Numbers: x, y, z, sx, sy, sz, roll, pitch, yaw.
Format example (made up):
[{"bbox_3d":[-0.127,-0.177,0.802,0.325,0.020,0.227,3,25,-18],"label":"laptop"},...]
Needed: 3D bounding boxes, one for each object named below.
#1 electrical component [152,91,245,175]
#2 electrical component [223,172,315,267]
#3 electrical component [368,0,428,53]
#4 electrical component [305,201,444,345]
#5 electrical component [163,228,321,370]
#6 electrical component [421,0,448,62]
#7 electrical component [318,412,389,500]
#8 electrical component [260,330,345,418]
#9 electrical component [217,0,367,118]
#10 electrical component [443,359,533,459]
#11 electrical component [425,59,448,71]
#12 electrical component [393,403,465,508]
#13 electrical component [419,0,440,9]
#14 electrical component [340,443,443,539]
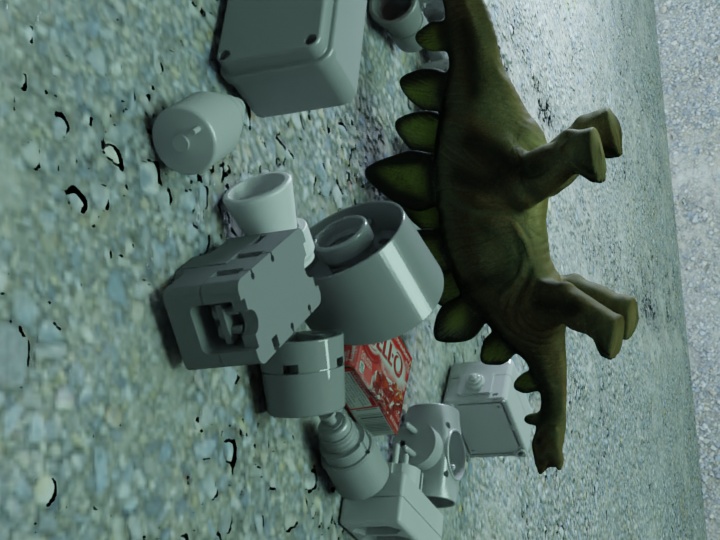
[{"bbox_3d":[-0.087,-0.083,0.620,0.078,0.040,0.040,-52,130,-59],"label":"electrical component"},{"bbox_3d":[-0.056,-0.027,0.670,0.045,0.045,0.055,-59,136,-55],"label":"electrical component"},{"bbox_3d":[0.039,-0.220,0.947,0.065,0.044,0.044,40,48,-64],"label":"electrical component"},{"bbox_3d":[0.000,0.000,0.725,0.064,0.099,0.099,62,30,-27],"label":"electrical component"},{"bbox_3d":[-0.069,0.016,0.614,0.089,0.056,0.050,-48,127,-60],"label":"electrical component"},{"bbox_3d":[0.076,-0.226,1.036,0.065,0.044,0.044,57,34,-53],"label":"electrical component"},{"bbox_3d":[-0.009,0.124,0.740,0.040,0.040,0.078,-71,145,-46],"label":"electrical component"},{"bbox_3d":[-0.036,0.065,0.679,0.055,0.055,0.047,-14,100,-66],"label":"electrical component"},{"bbox_3d":[-0.043,-0.164,0.699,0.057,0.078,0.113,52,38,-55],"label":"electrical component"},{"bbox_3d":[0.120,0.123,1.007,0.061,0.062,0.096,-71,145,-45],"label":"electrical component"},{"bbox_3d":[0.094,-0.141,1.021,0.079,0.063,0.121,37,50,-59],"label":"electrical component"},{"bbox_3d":[0.051,0.145,0.867,0.079,0.044,0.077,45,44,-54],"label":"electrical component"},{"bbox_3d":[0.054,-0.275,0.971,0.096,0.062,0.061,-71,145,-46],"label":"electrical component"},{"bbox_3d":[0.027,0.168,0.801,0.083,0.047,0.075,54,36,-47],"label":"electrical component"}]
